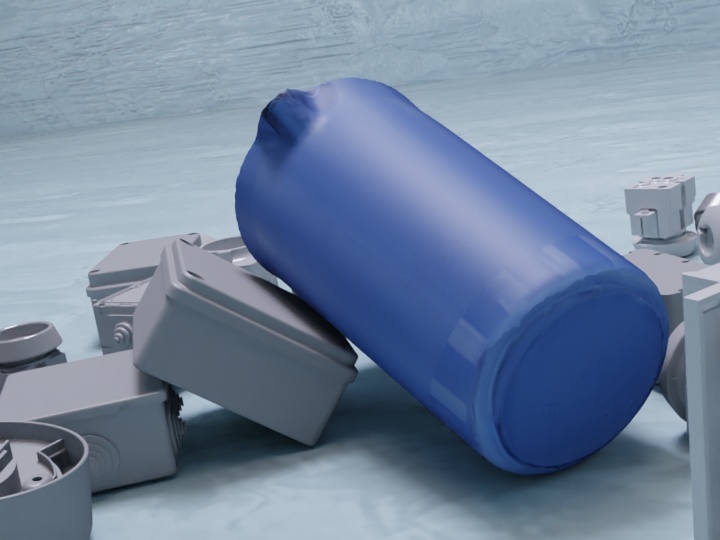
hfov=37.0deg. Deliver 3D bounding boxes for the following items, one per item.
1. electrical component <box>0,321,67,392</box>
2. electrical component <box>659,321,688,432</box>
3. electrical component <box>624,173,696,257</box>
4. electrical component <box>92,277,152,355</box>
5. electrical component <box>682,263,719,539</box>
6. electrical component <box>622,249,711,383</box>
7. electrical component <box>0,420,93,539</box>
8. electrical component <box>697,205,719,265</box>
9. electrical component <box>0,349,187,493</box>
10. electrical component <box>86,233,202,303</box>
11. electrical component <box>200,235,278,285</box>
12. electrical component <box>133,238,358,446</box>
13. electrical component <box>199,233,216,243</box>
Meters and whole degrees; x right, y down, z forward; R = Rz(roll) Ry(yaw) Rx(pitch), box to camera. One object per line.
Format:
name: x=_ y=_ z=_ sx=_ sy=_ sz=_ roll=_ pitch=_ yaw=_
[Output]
electrical component: x=-0.209 y=0.065 z=0.678 sx=0.048 sy=0.055 sz=0.066 roll=4 pitch=19 yaw=42
electrical component: x=0.175 y=0.050 z=0.491 sx=0.078 sy=0.058 sz=0.057 roll=-14 pitch=17 yaw=-21
electrical component: x=0.230 y=-0.039 z=0.817 sx=0.048 sy=0.055 sz=0.066 roll=4 pitch=19 yaw=42
electrical component: x=-0.129 y=0.040 z=0.716 sx=0.062 sy=0.061 sz=0.096 roll=-1 pitch=16 yaw=30
electrical component: x=0.144 y=0.058 z=0.342 sx=0.079 sy=0.121 sz=0.063 roll=-17 pitch=19 yaw=-31
electrical component: x=0.164 y=0.027 z=0.593 sx=0.050 sy=0.055 sz=0.089 roll=-13 pitch=14 yaw=-17
electrical component: x=-0.169 y=0.100 z=0.479 sx=0.099 sy=0.064 sz=0.099 roll=-3 pitch=25 yaw=1
electrical component: x=0.271 y=-0.023 z=0.751 sx=0.062 sy=0.048 sz=0.048 roll=-4 pitch=13 yaw=-8
electrical component: x=-0.145 y=0.083 z=0.579 sx=0.100 sy=0.048 sz=0.099 roll=-11 pitch=14 yaw=-9
electrical component: x=-0.165 y=0.013 z=0.857 sx=0.078 sy=0.057 sz=0.113 roll=-8 pitch=14 yaw=4
electrical component: x=-0.097 y=0.006 z=0.844 sx=0.050 sy=0.055 sz=0.089 roll=-8 pitch=14 yaw=5
electrical component: x=-0.067 y=0.037 z=0.595 sx=0.109 sy=0.056 sz=0.108 roll=27 pitch=5 yaw=-16
electrical component: x=-0.144 y=-0.012 z=0.974 sx=0.043 sy=0.043 sz=0.062 roll=-6 pitch=13 yaw=12
